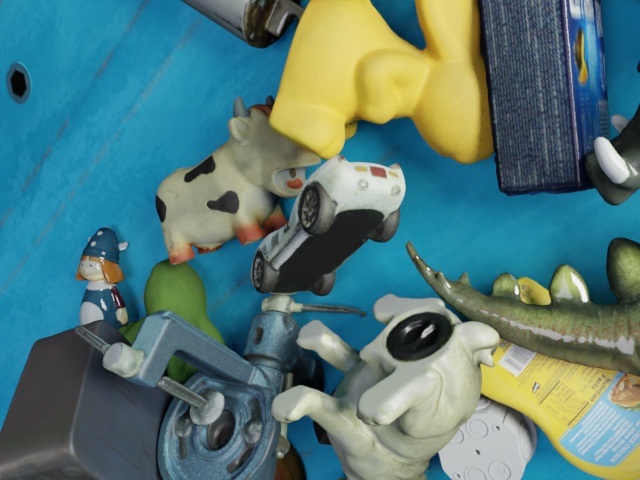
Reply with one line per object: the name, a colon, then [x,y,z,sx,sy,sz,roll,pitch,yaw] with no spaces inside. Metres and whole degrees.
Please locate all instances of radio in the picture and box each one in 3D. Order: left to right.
radio: [-0.173,0.192,0.487,0.073,0.131,0.229,-20,128,10]

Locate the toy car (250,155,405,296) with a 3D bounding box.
toy car: [-0.001,-0.001,0.460,0.201,0.073,0.056,133,136,-52]

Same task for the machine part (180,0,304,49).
machine part: [-0.102,-0.250,0.495,0.243,0.079,0.079,37,116,19]

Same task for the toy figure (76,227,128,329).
toy figure: [-0.270,0.062,0.670,0.064,0.058,0.154,-2,100,-9]

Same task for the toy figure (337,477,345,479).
toy figure: [0.067,0.287,0.509,0.180,0.082,0.089,-14,100,28]

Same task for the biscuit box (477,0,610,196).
biscuit box: [0.150,-0.132,0.362,0.063,0.059,0.202,1,101,49]

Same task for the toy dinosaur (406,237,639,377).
toy dinosaur: [0.279,0.062,0.311,0.472,0.105,0.198,-1,80,22]

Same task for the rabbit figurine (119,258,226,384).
rabbit figurine: [-0.180,0.108,0.594,0.159,0.121,0.170,32,100,28]

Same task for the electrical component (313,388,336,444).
electrical component: [0.041,0.174,0.508,0.102,0.078,0.045,-56,34,21]

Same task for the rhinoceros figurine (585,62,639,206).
rhinoceros figurine: [0.219,-0.076,0.259,0.112,0.073,0.190,44,139,7]

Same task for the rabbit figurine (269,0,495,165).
rabbit figurine: [0.067,-0.127,0.421,0.173,0.122,0.162,25,103,8]

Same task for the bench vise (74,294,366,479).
bench vise: [-0.080,0.121,0.462,0.129,0.240,0.223,5,61,36]

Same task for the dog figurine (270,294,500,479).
dog figurine: [0.076,0.150,0.417,0.172,0.121,0.190,-14,118,35]

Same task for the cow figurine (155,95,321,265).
cow figurine: [-0.082,-0.058,0.523,0.195,0.085,0.127,-17,97,33]
